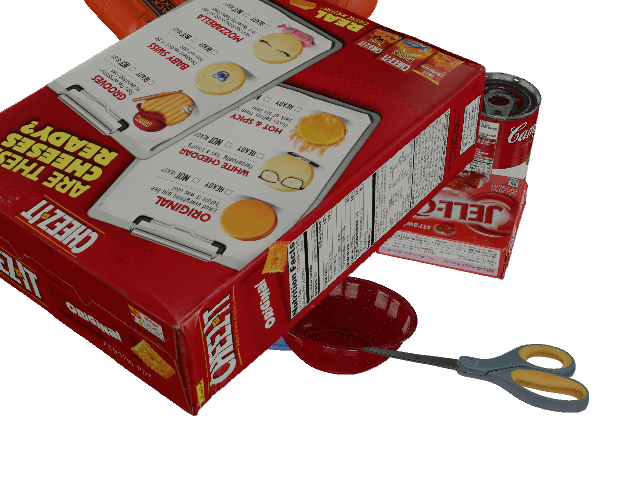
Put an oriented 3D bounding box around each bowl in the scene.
[{"bbox_3d":[0.022,0.098,1.155,0.162,0.055,0.162,5,26,-3],"label":"bowl"}]

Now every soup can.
[{"bbox_3d":[0.144,-0.080,0.901,0.068,0.102,0.068,1,40,-1],"label":"soup can"}]

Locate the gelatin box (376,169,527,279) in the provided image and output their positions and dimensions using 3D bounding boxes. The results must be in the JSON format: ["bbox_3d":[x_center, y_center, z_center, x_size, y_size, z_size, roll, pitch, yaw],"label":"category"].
[{"bbox_3d":[0.088,-0.016,0.717,0.089,0.030,0.073,11,45,14],"label":"gelatin box"}]

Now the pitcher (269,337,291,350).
[{"bbox_3d":[-0.044,0.013,1.350,0.145,0.243,0.148,10,14,38],"label":"pitcher"}]

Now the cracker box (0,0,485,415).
[{"bbox_3d":[-0.048,-0.038,0.520,0.164,0.072,0.213,29,54,28],"label":"cracker box"}]

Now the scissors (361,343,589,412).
[{"bbox_3d":[0.147,0.107,0.972,0.202,0.016,0.096,17,30,16],"label":"scissors"}]

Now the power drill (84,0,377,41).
[{"bbox_3d":[-0.045,-0.154,0.747,0.187,0.184,0.057,-35,-13,-35],"label":"power drill"}]
